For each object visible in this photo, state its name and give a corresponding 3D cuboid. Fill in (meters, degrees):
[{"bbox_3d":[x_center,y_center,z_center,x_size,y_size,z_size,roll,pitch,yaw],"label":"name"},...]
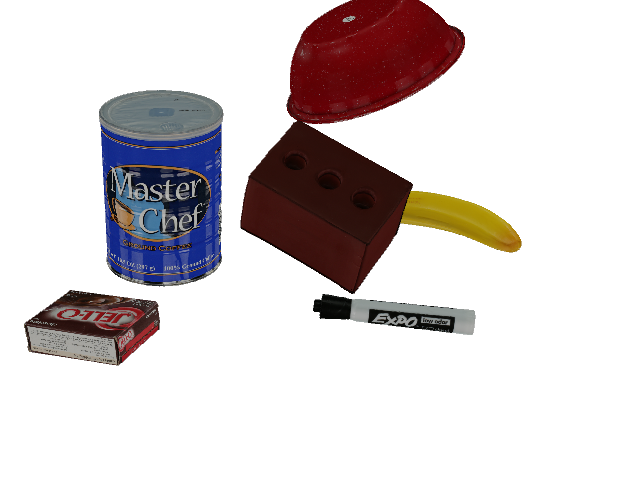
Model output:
[{"bbox_3d":[0.130,-0.022,1.152,0.198,0.037,0.069,11,39,27],"label":"banana"},{"bbox_3d":[-0.135,-0.046,0.917,0.103,0.140,0.103,2,27,-1],"label":"coffee can"},{"bbox_3d":[0.036,-0.162,0.891,0.162,0.055,0.162,-20,28,11],"label":"bowl"},{"bbox_3d":[0.055,0.055,0.802,0.121,0.020,0.020,6,0,2],"label":"marker"},{"bbox_3d":[0.003,-0.019,0.592,0.078,0.053,0.051,30,-32,13],"label":"foam brick"},{"bbox_3d":[-0.240,0.091,1.128,0.114,0.039,0.090,4,21,20],"label":"pudding box"}]
